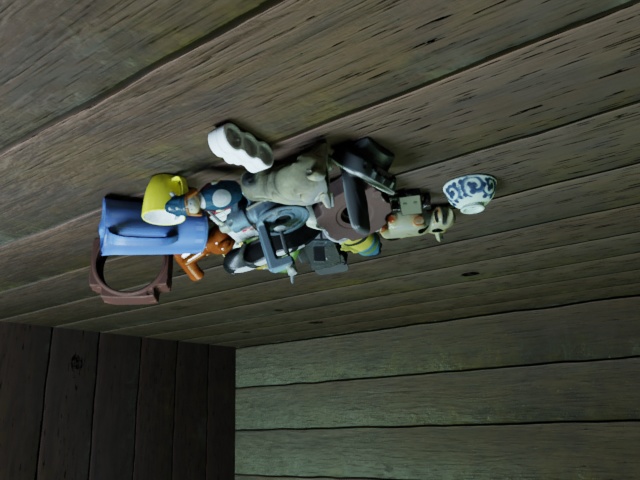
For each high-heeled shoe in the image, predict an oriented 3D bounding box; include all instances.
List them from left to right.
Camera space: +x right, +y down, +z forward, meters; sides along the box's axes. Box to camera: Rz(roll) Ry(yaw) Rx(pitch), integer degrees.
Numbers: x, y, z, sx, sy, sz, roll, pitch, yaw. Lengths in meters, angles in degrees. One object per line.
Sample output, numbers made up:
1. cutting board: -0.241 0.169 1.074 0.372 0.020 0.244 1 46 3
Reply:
1. high-heeled shoe: -0.114 0.024 1.319 0.249 0.086 0.145 -11 153 -26

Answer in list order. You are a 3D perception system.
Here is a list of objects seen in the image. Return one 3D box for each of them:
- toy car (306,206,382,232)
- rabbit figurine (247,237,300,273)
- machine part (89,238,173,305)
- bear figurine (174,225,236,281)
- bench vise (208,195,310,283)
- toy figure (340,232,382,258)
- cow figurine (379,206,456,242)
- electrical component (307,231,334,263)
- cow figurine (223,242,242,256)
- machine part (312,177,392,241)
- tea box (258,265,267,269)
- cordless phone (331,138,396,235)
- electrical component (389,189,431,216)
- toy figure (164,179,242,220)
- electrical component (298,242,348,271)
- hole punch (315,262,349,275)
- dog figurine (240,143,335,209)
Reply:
1. toy car: 0.062 -0.059 1.317 0.202 0.073 0.056 4 157 -17
2. rabbit figurine: -0.136 -0.002 1.412 0.170 0.121 0.159 18 153 -12
3. machine part: -0.496 0.066 1.423 0.201 0.201 0.087 0 160 -6
4. bear figurine: -0.288 0.020 1.431 0.196 0.120 0.131 -12 140 23
5. bench vise: -0.113 -0.023 1.171 0.224 0.241 0.128 -19 155 0
6. toy figure: 0.115 -0.007 1.479 0.089 0.082 0.180 -32 143 25
7. cow figurine: 0.250 -0.042 1.381 0.195 0.085 0.127 -10 155 15
8. electrical component: -0.003 -0.004 1.406 0.075 0.119 0.047 4 161 -10
9. cow figurine: -0.237 0.016 1.530 0.098 0.068 0.167 5 161 -4
10. machine part: 0.073 -0.070 1.203 0.179 0.056 0.179 -7 139 -6
11. tea box: -0.143 0.033 1.583 0.098 0.068 0.169 1 161 -12
12. cordless phone: 0.096 -0.091 1.048 0.089 0.184 0.146 -20 155 33
13. electrical component: 0.215 -0.092 1.293 0.102 0.045 0.078 -11 132 17
14. toy figure: -0.235 -0.082 1.083 0.154 0.064 0.058 -20 176 -29
15. electrical component: -0.001 0.024 1.508 0.134 0.058 0.114 -12 123 21
16. hole punch: 0.028 0.030 1.598 0.142 0.092 0.115 -7 130 24
17. dog figurine: -0.073 -0.113 1.043 0.191 0.121 0.172 -3 167 6
